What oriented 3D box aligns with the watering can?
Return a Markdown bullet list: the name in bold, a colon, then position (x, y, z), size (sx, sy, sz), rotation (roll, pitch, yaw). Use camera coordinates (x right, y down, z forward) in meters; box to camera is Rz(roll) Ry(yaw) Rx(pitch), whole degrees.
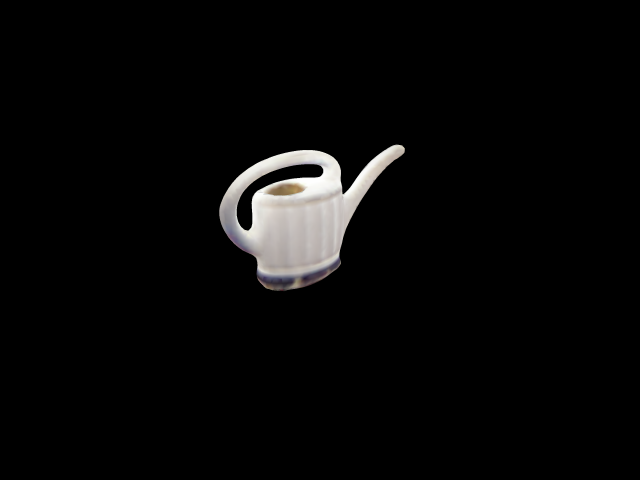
- **watering can**: position (0.003, -0.043, 0.850), size (0.350, 0.220, 0.105), rotation (-14, 27, -29)
